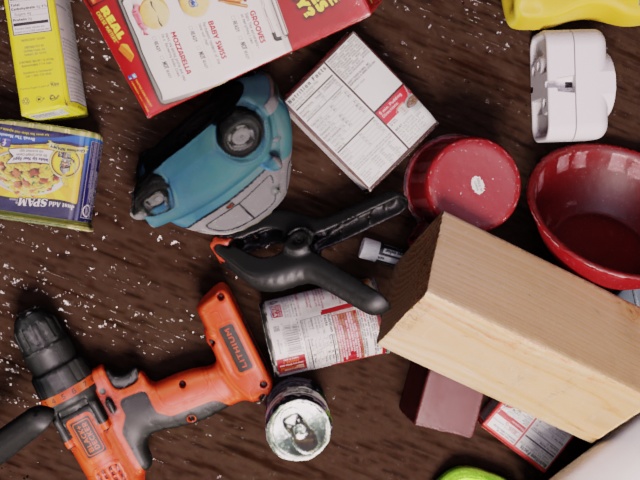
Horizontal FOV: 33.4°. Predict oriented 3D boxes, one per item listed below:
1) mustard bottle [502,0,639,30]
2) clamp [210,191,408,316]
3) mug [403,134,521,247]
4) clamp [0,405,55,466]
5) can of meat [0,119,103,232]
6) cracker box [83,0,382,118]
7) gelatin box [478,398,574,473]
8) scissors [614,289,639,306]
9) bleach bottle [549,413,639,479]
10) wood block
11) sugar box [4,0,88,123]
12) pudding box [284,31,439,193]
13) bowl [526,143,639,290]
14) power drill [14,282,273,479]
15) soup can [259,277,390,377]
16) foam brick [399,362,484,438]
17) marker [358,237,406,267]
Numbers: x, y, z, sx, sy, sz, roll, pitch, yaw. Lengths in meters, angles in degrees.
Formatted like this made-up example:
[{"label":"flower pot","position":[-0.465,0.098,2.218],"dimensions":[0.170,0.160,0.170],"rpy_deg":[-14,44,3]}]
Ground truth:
[{"label":"mustard bottle","position":[0.256,-0.234,0.929],"dimensions":[0.191,0.058,0.096],"rpy_deg":[-2,78,-5]},{"label":"clamp","position":[-0.006,0.001,0.911],"dimensions":[0.172,0.039,0.120],"rpy_deg":[9,51,21]},{"label":"mug","position":[0.116,-0.038,0.916],"dimensions":[0.093,0.081,0.117],"rpy_deg":[41,89,-5]},{"label":"clamp","position":[-0.301,0.203,0.897],"dimensions":[0.210,0.036,0.164],"rpy_deg":[1,122,0]},{"label":"can of meat","position":[-0.238,-0.055,0.902],"dimensions":[0.102,0.057,0.084],"rpy_deg":[8,90,-5]},{"label":"cracker box","position":[-0.080,-0.215,0.847],"dimensions":[0.214,0.072,0.164],"rpy_deg":[-21,107,23]},{"label":"gelatin box","position":[0.197,0.151,0.957],"dimensions":[0.073,0.030,0.089],"rpy_deg":[38,93,-5]},{"label":"scissors","position":[0.306,0.038,0.967],"dimensions":[0.096,0.016,0.202],"rpy_deg":[30,90,-7]},{"label":"bleach bottle","position":[0.287,0.172,0.917],"dimensions":[0.250,0.102,0.068],"rpy_deg":[-36,73,-15]},{"label":"wood block","position":[0.162,0.074,0.875],"dimensions":[0.206,0.090,0.090],"rpy_deg":[25,49,-10]},{"label":"sugar box","position":[-0.231,-0.189,0.878],"dimensions":[0.048,0.093,0.176],"rpy_deg":[-11,93,-3]},{"label":"pudding box","position":[0.034,-0.111,0.929],"dimensions":[0.090,0.039,0.113],"rpy_deg":[-45,93,-1]},{"label":"bowl","position":[0.250,-0.010,0.917],"dimensions":[0.162,0.162,0.055],"rpy_deg":[4,137,-5]},{"label":"power drill","position":[-0.149,0.110,0.918],"dimensions":[0.187,0.057,0.184],"rpy_deg":[-27,98,0]},{"label":"soup can","position":[0.004,0.076,0.921],"dimensions":[0.102,0.068,0.068],"rpy_deg":[-13,94,-3]},{"label":"foam brick","position":[0.106,0.135,0.926],"dimensions":[0.053,0.078,0.051],"rpy_deg":[15,90,-5]},{"label":"marker","position":[0.094,0.023,0.949],"dimensions":[0.121,0.020,0.020],"rpy_deg":[16,91,-5]}]
